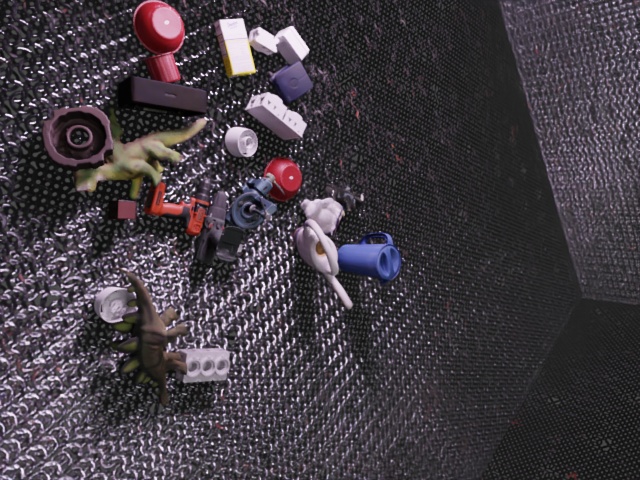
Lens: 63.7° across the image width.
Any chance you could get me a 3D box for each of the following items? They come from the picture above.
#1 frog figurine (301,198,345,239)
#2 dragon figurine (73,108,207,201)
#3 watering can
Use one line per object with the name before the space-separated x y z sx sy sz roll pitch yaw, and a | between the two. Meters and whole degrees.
frog figurine | 0.006 -0.096 1.909 0.160 0.134 0.125 25 39 9
dragon figurine | -0.524 -0.271 1.448 0.240 0.417 0.121 44 -28 -24
watering can | 0.008 0.076 1.835 0.105 0.343 0.226 -27 21 -17
